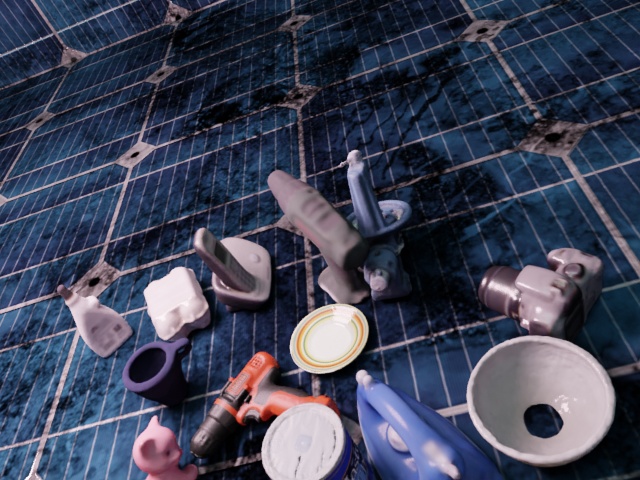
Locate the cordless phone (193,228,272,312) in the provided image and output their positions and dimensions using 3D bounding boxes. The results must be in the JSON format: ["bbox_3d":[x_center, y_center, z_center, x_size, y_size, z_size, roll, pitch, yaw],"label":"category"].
[{"bbox_3d":[-0.160,0.027,1.018,0.094,0.185,0.147,-18,41,10],"label":"cordless phone"}]

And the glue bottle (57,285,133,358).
[{"bbox_3d":[-0.418,0.139,1.042,0.078,0.173,0.037,-45,44,-20],"label":"glue bottle"}]

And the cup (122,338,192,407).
[{"bbox_3d":[-0.246,0.218,0.931,0.118,0.095,0.091,-37,42,-13],"label":"cup"}]

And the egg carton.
[{"bbox_3d":[-0.265,0.118,1.065,0.107,0.070,0.150,-32,41,-7],"label":"egg carton"}]

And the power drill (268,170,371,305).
[{"bbox_3d":[0.009,0.003,0.938,0.076,0.209,0.228,-38,42,-13],"label":"power drill"}]

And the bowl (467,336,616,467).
[{"bbox_3d":[0.268,0.205,0.696,0.167,0.075,0.167,-14,42,14],"label":"bowl"}]

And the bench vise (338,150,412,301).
[{"bbox_3d":[0.097,-0.024,0.913,0.121,0.220,0.207,-25,41,2],"label":"bench vise"}]

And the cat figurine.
[{"bbox_3d":[-0.233,0.320,0.800,0.067,0.118,0.128,2,48,29],"label":"cat figurine"}]

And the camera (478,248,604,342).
[{"bbox_3d":[0.303,0.067,0.803,0.136,0.101,0.143,23,60,41],"label":"camera"}]

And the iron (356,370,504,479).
[{"bbox_3d":[0.103,0.232,0.701,0.119,0.142,0.257,-37,42,-12],"label":"iron"}]
